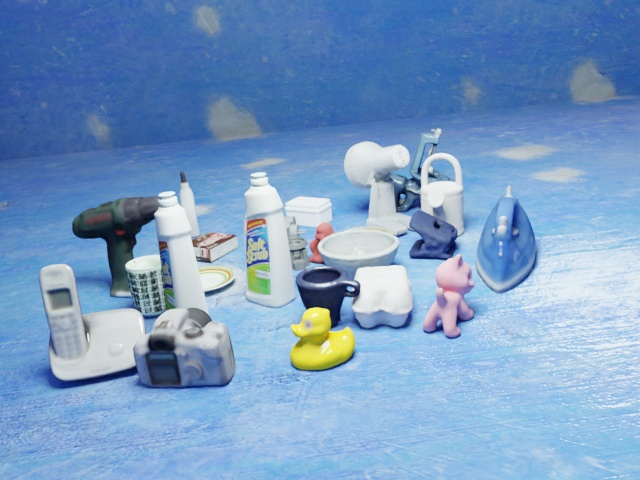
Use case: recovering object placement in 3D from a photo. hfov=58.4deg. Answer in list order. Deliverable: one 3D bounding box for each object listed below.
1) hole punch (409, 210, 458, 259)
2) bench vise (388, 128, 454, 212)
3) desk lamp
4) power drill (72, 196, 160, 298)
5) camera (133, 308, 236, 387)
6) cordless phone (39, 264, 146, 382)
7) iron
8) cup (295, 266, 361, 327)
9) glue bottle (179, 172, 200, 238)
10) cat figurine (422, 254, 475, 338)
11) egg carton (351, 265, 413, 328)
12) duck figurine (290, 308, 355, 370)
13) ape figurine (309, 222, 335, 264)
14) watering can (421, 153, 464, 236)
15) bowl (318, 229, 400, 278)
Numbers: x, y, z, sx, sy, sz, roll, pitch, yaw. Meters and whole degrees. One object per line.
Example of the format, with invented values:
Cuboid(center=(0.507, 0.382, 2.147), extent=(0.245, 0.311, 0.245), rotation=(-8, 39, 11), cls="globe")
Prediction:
Cuboid(center=(0.250, -0.016, 1.259), extent=(0.101, 0.091, 0.109), rotation=(2, 21, 19), cls="hole punch")
Cuboid(center=(0.261, -0.184, 1.532), extent=(0.207, 0.220, 0.121), rotation=(-6, 20, -1), cls="bench vise")
Cuboid(center=(0.162, -0.140, 1.444), extent=(0.118, 0.214, 0.202), rotation=(-18, 23, -31), cls="desk lamp")
Cuboid(center=(-0.394, 0.011, 1.182), extent=(0.229, 0.208, 0.076), rotation=(1, 21, 16), cls="power drill")
Cuboid(center=(-0.201, 0.153, 0.897), extent=(0.143, 0.101, 0.137), rotation=(-2, 20, 8), cls="camera")
Cuboid(center=(-0.357, 0.122, 0.899), extent=(0.148, 0.185, 0.094), rotation=(-10, 20, -13), cls="cordless phone")
Cuboid(center=(0.369, -0.011, 1.141), extent=(0.118, 0.141, 0.259), rotation=(2, 21, 20), cls="iron")
Cuboid(center=(0.019, 0.103, 0.986), extent=(0.117, 0.095, 0.092), rotation=(5, 22, 27), cls="cup")
Cuboid(center=(-0.351, -0.097, 1.520), extent=(0.037, 0.173, 0.078), rotation=(-10, 20, -12), cls="glue bottle")
Cuboid(center=(0.218, 0.082, 0.958), extent=(0.067, 0.118, 0.128), rotation=(7, 23, 30), cls="cat figurine")
Cuboid(center=(0.110, 0.097, 1.015), extent=(0.107, 0.069, 0.150), rotation=(-4, 20, 5), cls="egg carton")
Cuboid(center=(0.002, 0.145, 0.886), extent=(0.105, 0.086, 0.077), rotation=(-10, 20, -11), cls="duck figurine")
Cuboid(center=(0.012, 0.005, 1.265), extent=(0.076, 0.092, 0.077), rotation=(-10, 20, -12), cls="ape figurine")
Cuboid(center=(0.288, -0.106, 1.346), extent=(0.101, 0.194, 0.172), rotation=(-6, 20, 0), cls="watering can")
Cuboid(center=(0.080, 0.038, 1.179), extent=(0.167, 0.075, 0.167), rotation=(-5, 20, 2), cls="bowl")
